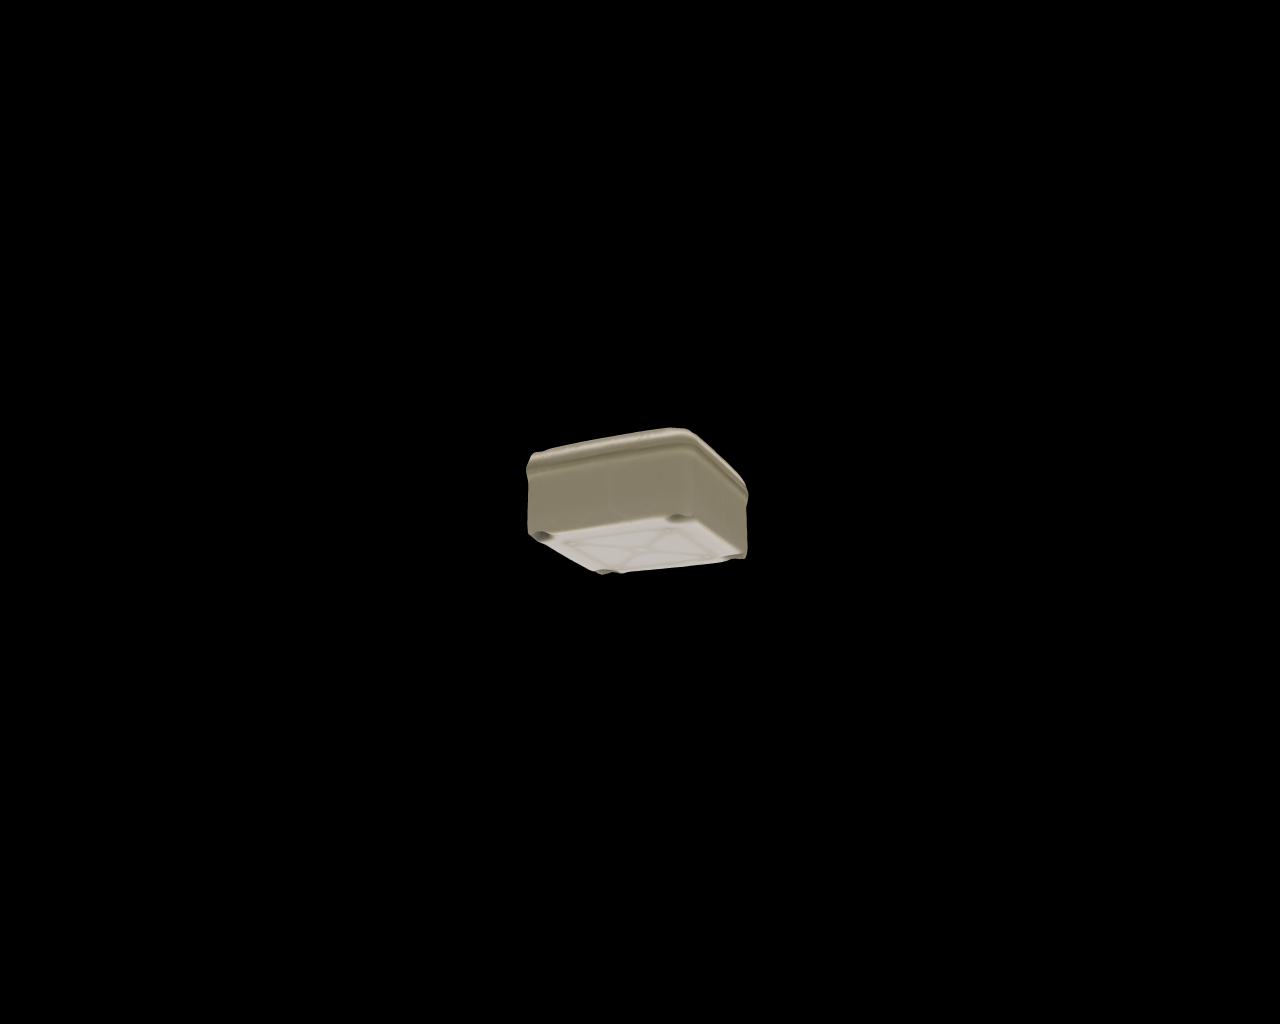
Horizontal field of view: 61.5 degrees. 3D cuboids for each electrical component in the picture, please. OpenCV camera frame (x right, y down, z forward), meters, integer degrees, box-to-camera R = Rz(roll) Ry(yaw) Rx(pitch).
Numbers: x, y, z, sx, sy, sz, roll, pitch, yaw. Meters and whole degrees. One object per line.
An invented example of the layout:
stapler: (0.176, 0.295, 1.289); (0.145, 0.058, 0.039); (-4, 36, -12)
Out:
electrical component: (0.001, -0.003, 0.650); (0.109, 0.056, 0.108); (-8, -20, 22)
